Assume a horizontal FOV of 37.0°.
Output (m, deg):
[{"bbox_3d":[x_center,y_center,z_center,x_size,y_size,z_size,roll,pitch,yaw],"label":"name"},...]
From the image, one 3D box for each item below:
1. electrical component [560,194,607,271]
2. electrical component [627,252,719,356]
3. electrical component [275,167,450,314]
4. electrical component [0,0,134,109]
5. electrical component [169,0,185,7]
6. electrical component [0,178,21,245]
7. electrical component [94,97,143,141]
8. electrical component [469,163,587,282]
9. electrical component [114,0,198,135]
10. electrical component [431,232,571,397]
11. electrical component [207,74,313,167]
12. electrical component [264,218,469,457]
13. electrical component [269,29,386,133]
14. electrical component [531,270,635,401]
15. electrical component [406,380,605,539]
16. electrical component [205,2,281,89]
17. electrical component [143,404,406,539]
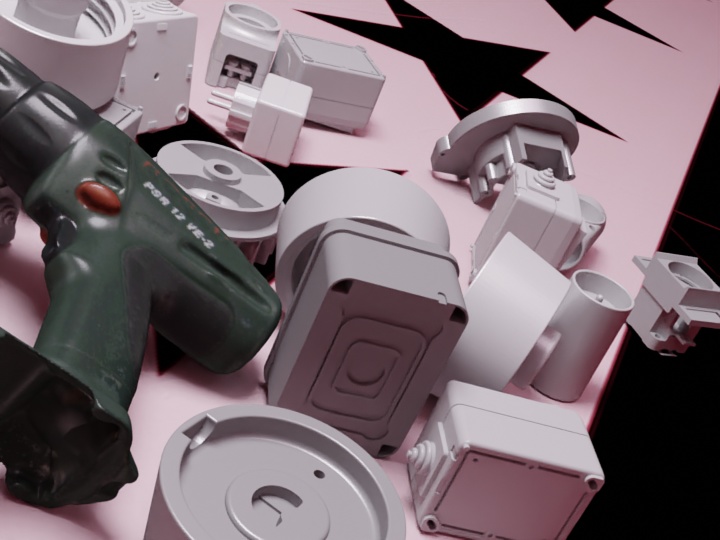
[{"bbox_3d":[0.158,-0.041,0.889,0.079,0.044,0.077,31,29,13],"label":"electrical component"},{"bbox_3d":[0.236,0.026,0.814,0.042,0.063,0.081,8,33,-27],"label":"electrical component"},{"bbox_3d":[0.000,0.000,0.644,0.108,0.108,0.060,19,35,-9],"label":"electrical component"},{"bbox_3d":[-0.191,-0.153,0.654,0.108,0.060,0.108,20,38,-16],"label":"electrical component"},{"bbox_3d":[-0.200,-0.275,0.968,0.099,0.099,0.064,31,24,14],"label":"electrical component"},{"bbox_3d":[-0.232,-0.049,0.598,0.096,0.061,0.061,34,30,18],"label":"electrical component"},{"bbox_3d":[-0.187,-0.073,0.671,0.062,0.061,0.096,24,29,0],"label":"electrical component"},{"bbox_3d":[0.128,-0.030,0.794,0.061,0.096,0.061,22,28,-5],"label":"electrical component"},{"bbox_3d":[-0.163,-0.145,0.773,0.048,0.099,0.100,22,26,25],"label":"electrical component"},{"bbox_3d":[0.084,0.038,0.642,0.060,0.108,0.108,34,30,7],"label":"electrical component"},{"bbox_3d":[-0.083,-0.125,0.851,0.077,0.047,0.065,18,28,-6],"label":"electrical component"},{"bbox_3d":[0.001,0.036,0.573,0.078,0.113,0.057,15,33,-16],"label":"electrical component"},{"bbox_3d":[-0.026,-0.161,0.937,0.096,0.061,0.061,7,33,-28],"label":"electrical component"},{"bbox_3d":[0.126,0.035,0.705,0.079,0.077,0.043,28,29,9],"label":"electrical component"},{"bbox_3d":[0.068,0.101,0.567,0.096,0.061,0.061,16,30,-15],"label":"electrical component"},{"bbox_3d":[-0.103,-0.199,0.950,0.050,0.055,0.089,16,29,-13],"label":"electrical component"},{"bbox_3d":[-0.041,0.116,0.462,0.108,0.060,0.108,18,29,-10],"label":"electrical component"}]
